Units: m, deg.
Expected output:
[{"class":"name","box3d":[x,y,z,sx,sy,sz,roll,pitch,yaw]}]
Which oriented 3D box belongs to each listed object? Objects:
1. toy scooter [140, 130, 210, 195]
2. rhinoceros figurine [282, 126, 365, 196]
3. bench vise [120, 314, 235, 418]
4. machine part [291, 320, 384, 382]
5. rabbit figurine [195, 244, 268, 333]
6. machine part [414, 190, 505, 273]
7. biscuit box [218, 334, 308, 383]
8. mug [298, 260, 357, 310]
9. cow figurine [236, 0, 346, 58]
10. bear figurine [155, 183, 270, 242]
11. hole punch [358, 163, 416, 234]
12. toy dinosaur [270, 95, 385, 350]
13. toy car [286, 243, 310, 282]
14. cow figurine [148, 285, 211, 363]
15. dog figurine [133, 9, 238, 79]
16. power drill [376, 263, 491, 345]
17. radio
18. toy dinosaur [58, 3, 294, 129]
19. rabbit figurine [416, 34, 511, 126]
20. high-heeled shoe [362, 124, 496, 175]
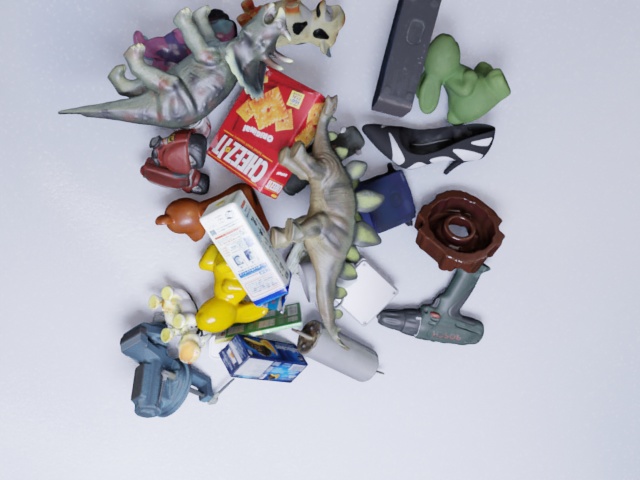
[{"class":"toy scooter","box3d":[-0.285,-0.148,1.033,0.135,0.183,0.075,8,62,-5]},{"class":"rhinoceros figurine","box3d":[0.000,-0.161,1.069,0.190,0.112,0.073,-31,97,10]},{"class":"bench vise","box3d":[-0.303,0.273,1.109,0.129,0.224,0.240,-38,131,15]},{"class":"machine part","box3d":[0.039,0.234,1.126,0.243,0.079,0.079,31,97,-28]},{"class":"rabbit figurine","box3d":[-0.189,0.111,1.092,0.162,0.122,0.173,43,60,-41]},{"class":"machine part","box3d":[0.279,-0.017,1.087,0.179,0.056,0.179,3,57,-4]},{"class":"biscuit box","box3d":[-0.110,0.242,1.091,0.059,0.202,0.063,-47,55,12]},{"class":"mug","box3d":[0.021,0.084,1.071,0.107,0.081,0.109,-17,88,-8]},{"class":"cow figurine","box3d":[-0.047,-0.408,1.032,0.195,0.127,0.085,-7,58,12]},{"class":"bear figurine","box3d":[-0.214,-0.037,1.075,0.196,0.120,0.131,-20,103,2]},{"class":"hole punch","box3d":[0.136,-0.079,1.102,0.116,0.092,0.142,-20,96,-3]},{"class":"toy dinosaur","box3d":[0.016,-0.024,0.984,0.198,0.105,0.470,2,98,-25]},{"class":"toy car","box3d":[-0.002,-0.003,1.121,0.073,0.056,0.201,32,97,-7]},{"class":"cow figurine","box3d":[-0.273,0.174,1.090,0.068,0.098,0.167,-38,66,16]},{"class":"dog figurine","box3d":[-0.239,-0.339,1.033,0.219,0.108,0.191,-4,98,-5]},{"class":"power drill","box3d":[0.257,0.120,1.142,0.232,0.086,0.207,20,93,-6]},{"class":"radio","box3d":[0.164,-0.359,1.034,0.073,0.131,0.229,13,98,-3]},{"class":"toy dinosaur","box3d":[-0.232,-0.273,0.940,0.405,0.131,0.192,-36,103,4]},{"class":"rabbit figurine","box3d":[0.259,-0.319,1.056,0.159,0.121,0.170,-36,115,25]},{"class":"high-heeled shoe","box3d":[0.219,-0.208,1.061,0.248,0.086,0.145,19,136,-21]}]
